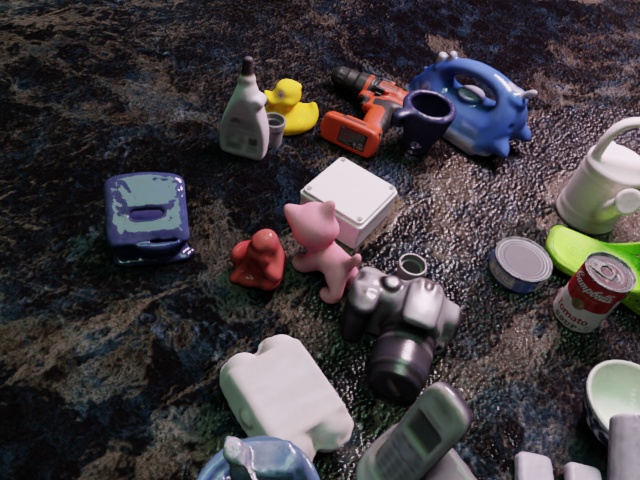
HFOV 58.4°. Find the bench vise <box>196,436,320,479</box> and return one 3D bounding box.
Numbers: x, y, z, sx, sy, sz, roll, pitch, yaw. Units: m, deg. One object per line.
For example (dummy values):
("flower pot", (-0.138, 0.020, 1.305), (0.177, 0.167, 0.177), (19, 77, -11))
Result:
("bench vise", (-0.020, 0.213, 0.496), (0.208, 0.220, 0.121), (-9, 51, -19))

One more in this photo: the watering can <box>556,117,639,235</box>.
("watering can", (0.462, -0.102, 0.894), (0.101, 0.194, 0.172), (-2, 49, -13))

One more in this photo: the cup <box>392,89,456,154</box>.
("cup", (0.166, -0.193, 0.980), (0.118, 0.095, 0.091), (-19, 55, -26))

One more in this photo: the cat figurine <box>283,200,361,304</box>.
("cat figurine", (0.007, 0.003, 0.758), (0.067, 0.118, 0.127), (-30, 61, -32))

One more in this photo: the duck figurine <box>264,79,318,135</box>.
("duck figurine", (-0.051, -0.233, 0.976), (0.105, 0.086, 0.077), (-4, 50, -15))

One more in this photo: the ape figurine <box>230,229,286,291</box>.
("ape figurine", (-0.075, 0.021, 0.742), (0.076, 0.092, 0.077), (-24, 57, -29))

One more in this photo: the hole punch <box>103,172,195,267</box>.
("hole punch", (-0.224, -0.028, 0.754), (0.109, 0.091, 0.101), (-6, 50, -17))

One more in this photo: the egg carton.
("egg carton", (-0.040, 0.177, 0.625), (0.107, 0.069, 0.150), (-23, 57, -28))

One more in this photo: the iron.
("iron", (0.266, -0.264, 1.033), (0.257, 0.141, 0.119), (40, 53, 22))

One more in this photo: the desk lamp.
("desk lamp", (0.261, 0.262, 0.516), (0.118, 0.213, 0.203), (12, 48, 0))

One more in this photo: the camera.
("camera", (0.092, 0.111, 0.690), (0.143, 0.101, 0.137), (20, 48, 6))

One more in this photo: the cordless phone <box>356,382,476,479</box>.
("cordless phone", (0.114, 0.226, 0.536), (0.094, 0.185, 0.147), (-24, 57, -29))

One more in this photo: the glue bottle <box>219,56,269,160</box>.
("glue bottle", (-0.113, -0.203, 0.878), (0.078, 0.173, 0.037), (16, 48, 3))
